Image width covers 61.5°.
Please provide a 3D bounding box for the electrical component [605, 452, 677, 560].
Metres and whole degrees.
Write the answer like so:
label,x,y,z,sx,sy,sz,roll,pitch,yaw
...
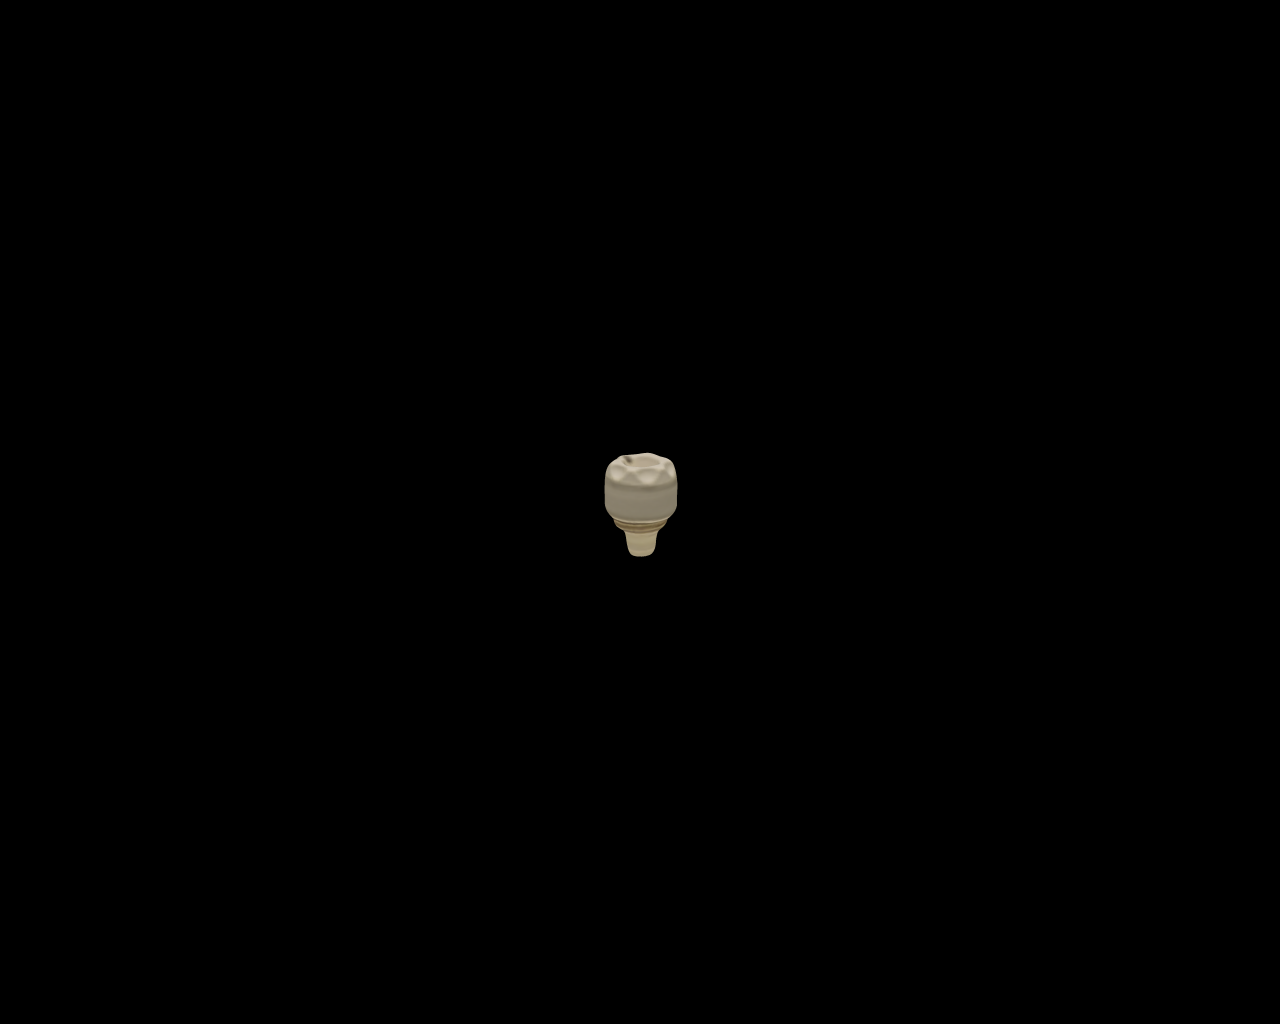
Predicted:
label,x,y,z,sx,sy,sz,roll,pitch,yaw
electrical component,0.001,-0.003,0.650,0.043,0.062,0.043,0,20,0
